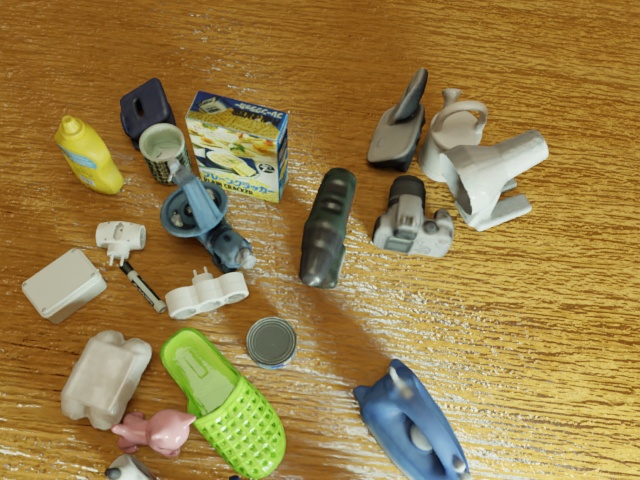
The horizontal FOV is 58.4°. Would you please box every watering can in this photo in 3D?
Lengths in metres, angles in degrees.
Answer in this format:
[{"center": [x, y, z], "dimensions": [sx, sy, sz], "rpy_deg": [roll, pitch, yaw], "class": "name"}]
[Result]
[{"center": [0.251, -0.207, 1.086], "dimensions": [0.101, 0.194, 0.172], "rpy_deg": [-19, 68, -12], "class": "watering can"}]

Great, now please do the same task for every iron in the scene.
[{"center": [0.167, 0.303, 0.877], "dimensions": [0.119, 0.141, 0.258], "rpy_deg": [-33, 72, -17], "class": "iron"}]

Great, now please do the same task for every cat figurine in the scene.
[{"center": [-0.251, 0.290, 0.869], "dimensions": [0.128, 0.118, 0.067], "rpy_deg": [4, 65, -1], "class": "cat figurine"}]

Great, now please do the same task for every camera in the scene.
[{"center": [0.177, -0.051, 1.062], "dimensions": [0.143, 0.101, 0.137], "rpy_deg": [9, 65, 1], "class": "camera"}]

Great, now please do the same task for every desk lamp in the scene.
[{"center": [0.308, -0.109, 1.035], "dimensions": [0.203, 0.213, 0.118], "rpy_deg": [-21, 68, -12], "class": "desk lamp"}]

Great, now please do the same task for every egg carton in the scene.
[{"center": [-0.343, 0.222, 0.920], "dimensions": [0.107, 0.069, 0.150], "rpy_deg": [18, 66, 5], "class": "egg carton"}]

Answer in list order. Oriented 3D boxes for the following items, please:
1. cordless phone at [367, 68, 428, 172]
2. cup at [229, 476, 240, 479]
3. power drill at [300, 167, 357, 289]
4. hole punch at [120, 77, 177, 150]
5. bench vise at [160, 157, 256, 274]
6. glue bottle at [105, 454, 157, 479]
[{"center": [0.156, -0.230, 1.096], "dimensions": [0.094, 0.185, 0.148], "rpy_deg": [16, 65, 4], "class": "cordless phone"}, {"center": [-0.136, 0.407, 0.835], "dimensions": [0.091, 0.095, 0.118], "rpy_deg": [11, 65, 1], "class": "cup"}, {"center": [0.009, 0.003, 0.967], "dimensions": [0.075, 0.208, 0.230], "rpy_deg": [13, 65, 3], "class": "power drill"}, {"center": [-0.341, -0.248, 1.123], "dimensions": [0.101, 0.091, 0.108], "rpy_deg": [-18, 68, -11], "class": "hole punch"}, {"center": [-0.184, -0.047, 0.971], "dimensions": [0.207, 0.220, 0.121], "rpy_deg": [25, 66, 8], "class": "bench vise"}, {"center": [-0.275, 0.337, 0.815], "dimensions": [0.078, 0.173, 0.037], "rpy_deg": [36, 68, 13], "class": "glue bottle"}]
